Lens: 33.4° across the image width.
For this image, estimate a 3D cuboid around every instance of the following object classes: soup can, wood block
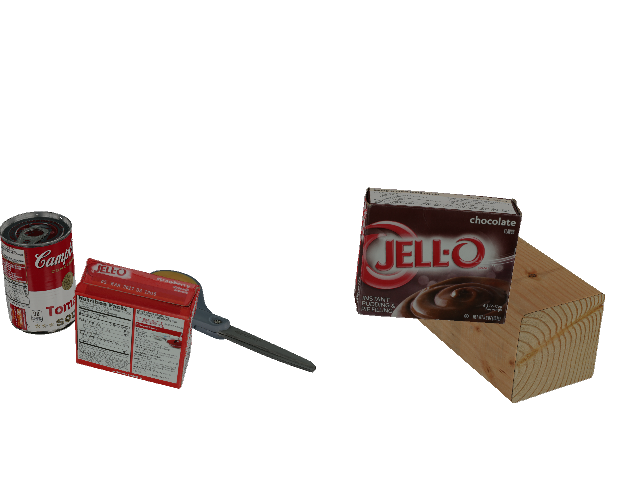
[{"bbox_3d":[-0.274,0.032,1.041,0.068,0.102,0.068,2,28,-1],"label":"soup can"},{"bbox_3d":[0.154,0.049,0.987,0.090,0.090,0.206,-12,30,-25],"label":"wood block"}]

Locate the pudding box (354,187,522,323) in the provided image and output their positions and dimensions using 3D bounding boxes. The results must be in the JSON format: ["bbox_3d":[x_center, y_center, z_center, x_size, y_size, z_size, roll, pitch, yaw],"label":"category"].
[{"bbox_3d":[0.085,0.011,0.783,0.113,0.090,0.039,3,27,-2],"label":"pudding box"}]

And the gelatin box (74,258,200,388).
[{"bbox_3d":[-0.119,0.054,0.688,0.073,0.030,0.089,14,-40,-1],"label":"gelatin box"}]

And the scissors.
[{"bbox_3d":[-0.086,0.063,0.897,0.202,0.016,0.096,13,25,14],"label":"scissors"}]
